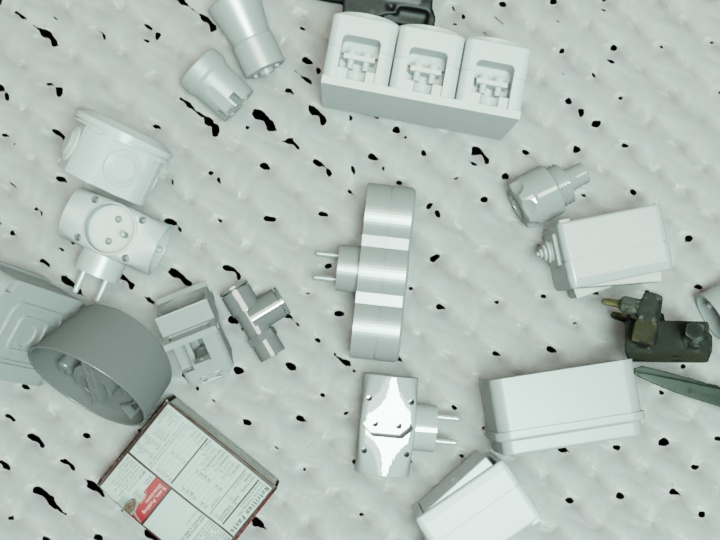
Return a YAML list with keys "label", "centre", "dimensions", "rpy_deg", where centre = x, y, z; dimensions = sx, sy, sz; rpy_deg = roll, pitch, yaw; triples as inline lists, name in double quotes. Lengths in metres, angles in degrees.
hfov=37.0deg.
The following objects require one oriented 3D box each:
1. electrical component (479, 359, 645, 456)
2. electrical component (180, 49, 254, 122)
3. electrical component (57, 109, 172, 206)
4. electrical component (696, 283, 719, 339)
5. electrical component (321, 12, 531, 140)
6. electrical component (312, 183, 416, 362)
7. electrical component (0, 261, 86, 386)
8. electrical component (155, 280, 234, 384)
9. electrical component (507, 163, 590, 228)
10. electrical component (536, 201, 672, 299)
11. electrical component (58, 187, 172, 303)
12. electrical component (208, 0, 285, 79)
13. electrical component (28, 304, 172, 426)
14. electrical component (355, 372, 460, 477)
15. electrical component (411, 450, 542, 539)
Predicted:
- label: "electrical component"
  centre: [0.154, 0.105, 0.829]
  dimensions: [0.113, 0.078, 0.057]
  rpy_deg: [-9, 84, -2]
- label: "electrical component"
  centre: [-0.113, -0.146, 0.857]
  dimensions: [0.046, 0.040, 0.040]
  rpy_deg: [43, 87, -4]
- label: "electrical component"
  centre: [-0.191, -0.088, 0.832]
  dimensions: [0.080, 0.080, 0.051]
  rpy_deg: [26, 92, 0]
- label: "electrical component"
  centre: [0.315, 0.019, 0.854]
  dimensions: [0.081, 0.043, 0.043]
  rpy_deg: [-29, 88, -3]
- label: "electrical component"
  centre: [0.049, -0.152, 0.835]
  dimensions: [0.150, 0.089, 0.061]
  rpy_deg: [10, 87, -1]
- label: "electrical component"
  centre: [0.000, 0.000, 0.844]
  dimensions: [0.074, 0.052, 0.138]
  rpy_deg: [6, 87, -1]
- label: "electrical component"
  centre: [-0.269, 0.037, 0.803]
  dimensions: [0.057, 0.113, 0.078]
  rpy_deg: [27, 87, 19]
- label: "electrical component"
  centre: [-0.127, 0.050, 0.831]
  dimensions: [0.042, 0.081, 0.063]
  rpy_deg: [-20, 110, -2]
- label: "electrical component"
  centre: [0.152, -0.064, 0.856]
  dimensions: [0.062, 0.043, 0.043]
  rpy_deg: [-27, 88, -4]
- label: "electrical component"
  centre: [0.188, -0.012, 0.844]
  dimensions: [0.096, 0.061, 0.061]
  rpy_deg: [-11, 87, -2]
- label: "electrical component"
  centre: [-0.200, -0.014, 0.844]
  dimensions: [0.077, 0.044, 0.079]
  rpy_deg: [24, 87, 0]
- label: "electrical component"
  centre: [-0.088, -0.186, 0.859]
  dimensions: [0.044, 0.044, 0.065]
  rpy_deg: [-25, 93, -3]
- label: "electrical component"
  centre: [-0.194, 0.075, 0.810]
  dimensions: [0.099, 0.099, 0.064]
  rpy_deg: [35, 48, 1]
- label: "electrical component"
  centre: [0.039, 0.122, 0.842]
  dimensions: [0.079, 0.043, 0.077]
  rpy_deg: [6, 87, -2]
- label: "electrical component"
  centre: [0.081, 0.188, 0.830]
  dimensions: [0.096, 0.061, 0.061]
  rpy_deg: [-34, 88, -3]
